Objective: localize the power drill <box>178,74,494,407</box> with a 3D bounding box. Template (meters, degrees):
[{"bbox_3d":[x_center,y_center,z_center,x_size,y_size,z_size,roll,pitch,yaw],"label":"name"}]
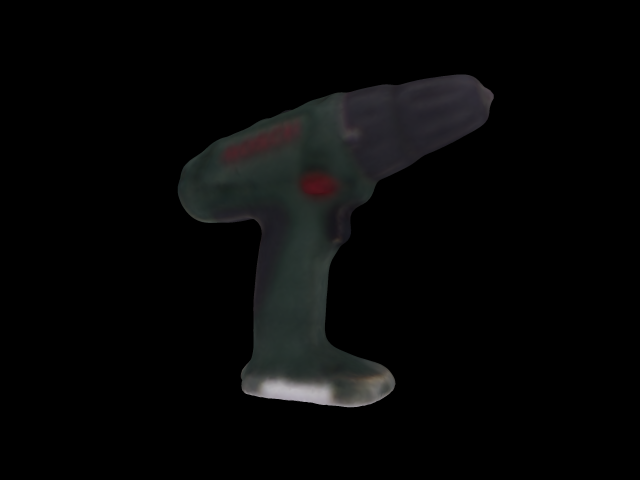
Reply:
[{"bbox_3d":[0.004,0.001,0.400,0.228,0.208,0.076,0,0,25],"label":"power drill"}]
